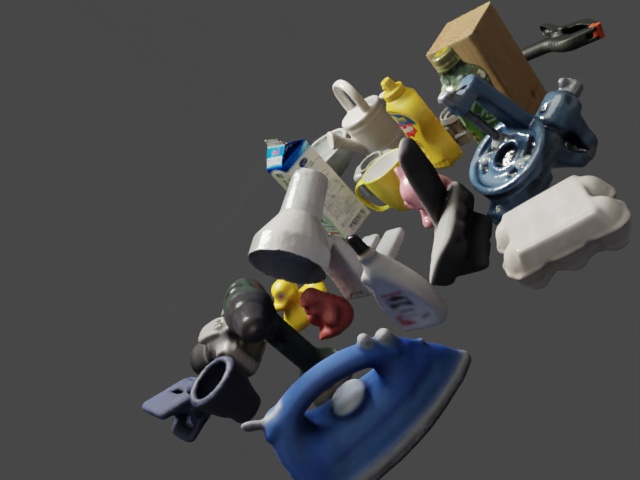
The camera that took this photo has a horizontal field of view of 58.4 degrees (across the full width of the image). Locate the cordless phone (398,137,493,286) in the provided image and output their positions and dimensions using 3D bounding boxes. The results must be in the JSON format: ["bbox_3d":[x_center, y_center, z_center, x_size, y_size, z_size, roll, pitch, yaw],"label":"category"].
[{"bbox_3d":[0.152,-0.041,0.789,0.094,0.185,0.147,-28,29,32],"label":"cordless phone"}]

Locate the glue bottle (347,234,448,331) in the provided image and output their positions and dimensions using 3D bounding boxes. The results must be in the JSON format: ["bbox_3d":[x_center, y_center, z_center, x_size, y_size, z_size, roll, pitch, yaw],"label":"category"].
[{"bbox_3d":[0.091,0.053,0.747,0.078,0.173,0.037,-24,31,38],"label":"glue bottle"}]

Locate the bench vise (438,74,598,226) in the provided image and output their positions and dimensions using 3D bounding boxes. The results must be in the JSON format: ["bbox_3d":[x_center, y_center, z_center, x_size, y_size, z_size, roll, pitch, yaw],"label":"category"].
[{"bbox_3d":[0.254,-0.153,0.766,0.121,0.220,0.208,-3,46,56],"label":"bench vise"}]

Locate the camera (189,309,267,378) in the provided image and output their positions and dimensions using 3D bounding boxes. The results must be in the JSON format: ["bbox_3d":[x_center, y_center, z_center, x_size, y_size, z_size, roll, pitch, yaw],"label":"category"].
[{"bbox_3d":[-0.174,0.183,1.044,0.136,0.101,0.143,-29,28,31],"label":"camera"}]

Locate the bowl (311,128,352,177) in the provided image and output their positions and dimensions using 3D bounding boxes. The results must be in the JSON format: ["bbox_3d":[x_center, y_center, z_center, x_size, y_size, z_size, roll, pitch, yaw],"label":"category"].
[{"bbox_3d":[0.020,-0.187,1.375,0.167,0.075,0.167,-35,25,20],"label":"bowl"}]

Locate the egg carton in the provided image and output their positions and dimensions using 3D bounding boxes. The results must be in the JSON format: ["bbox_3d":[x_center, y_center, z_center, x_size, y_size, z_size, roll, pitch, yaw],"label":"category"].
[{"bbox_3d":[0.283,-0.011,0.676,0.150,0.069,0.107,-33,26,23],"label":"egg carton"}]

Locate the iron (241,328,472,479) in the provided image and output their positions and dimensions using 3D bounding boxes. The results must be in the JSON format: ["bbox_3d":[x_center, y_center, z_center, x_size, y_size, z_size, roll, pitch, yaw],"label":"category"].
[{"bbox_3d":[0.040,0.179,0.660,0.258,0.142,0.118,-43,24,3],"label":"iron"}]

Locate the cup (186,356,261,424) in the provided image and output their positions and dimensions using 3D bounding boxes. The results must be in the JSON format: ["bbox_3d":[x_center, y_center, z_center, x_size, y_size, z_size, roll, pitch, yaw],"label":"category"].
[{"bbox_3d":[-0.150,0.248,0.906,0.117,0.095,0.092,-24,31,38],"label":"cup"}]

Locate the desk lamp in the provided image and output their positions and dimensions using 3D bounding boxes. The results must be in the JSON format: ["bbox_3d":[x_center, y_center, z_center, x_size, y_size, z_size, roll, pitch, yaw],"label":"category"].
[{"bbox_3d":[0.008,0.003,0.908,0.117,0.214,0.203,-16,36,47],"label":"desk lamp"}]

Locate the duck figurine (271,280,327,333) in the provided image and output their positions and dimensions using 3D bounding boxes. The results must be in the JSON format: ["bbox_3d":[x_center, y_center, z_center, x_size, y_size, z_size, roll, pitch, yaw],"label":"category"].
[{"bbox_3d":[-0.043,0.097,0.996,0.105,0.086,0.077,-53,25,-19],"label":"duck figurine"}]

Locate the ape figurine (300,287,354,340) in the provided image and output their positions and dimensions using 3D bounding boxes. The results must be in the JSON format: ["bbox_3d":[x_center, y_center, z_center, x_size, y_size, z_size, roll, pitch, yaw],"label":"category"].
[{"bbox_3d":[0.004,0.109,0.893,0.076,0.092,0.077,-44,24,0],"label":"ape figurine"}]

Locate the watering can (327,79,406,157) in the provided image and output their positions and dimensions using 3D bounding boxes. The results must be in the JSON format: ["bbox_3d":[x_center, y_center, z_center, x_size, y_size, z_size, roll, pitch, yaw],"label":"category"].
[{"bbox_3d":[0.091,-0.259,1.231,0.100,0.194,0.173,-3,46,56],"label":"watering can"}]

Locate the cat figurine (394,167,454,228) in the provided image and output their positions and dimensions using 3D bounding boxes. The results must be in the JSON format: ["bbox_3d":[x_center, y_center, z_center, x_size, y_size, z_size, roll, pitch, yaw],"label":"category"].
[{"bbox_3d":[0.166,-0.087,0.926,0.067,0.118,0.128,-31,27,27],"label":"cat figurine"}]

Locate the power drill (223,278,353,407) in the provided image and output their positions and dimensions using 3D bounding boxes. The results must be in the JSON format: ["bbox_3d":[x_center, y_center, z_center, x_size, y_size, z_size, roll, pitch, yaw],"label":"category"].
[{"bbox_3d":[-0.053,0.136,0.795,0.075,0.209,0.229,-46,24,-5],"label":"power drill"}]

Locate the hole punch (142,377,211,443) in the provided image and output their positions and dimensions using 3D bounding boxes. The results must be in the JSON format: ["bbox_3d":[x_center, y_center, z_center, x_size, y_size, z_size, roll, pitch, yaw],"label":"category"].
[{"bbox_3d":[-0.242,0.282,1.000,0.108,0.091,0.101,-7,43,54],"label":"hole punch"}]
